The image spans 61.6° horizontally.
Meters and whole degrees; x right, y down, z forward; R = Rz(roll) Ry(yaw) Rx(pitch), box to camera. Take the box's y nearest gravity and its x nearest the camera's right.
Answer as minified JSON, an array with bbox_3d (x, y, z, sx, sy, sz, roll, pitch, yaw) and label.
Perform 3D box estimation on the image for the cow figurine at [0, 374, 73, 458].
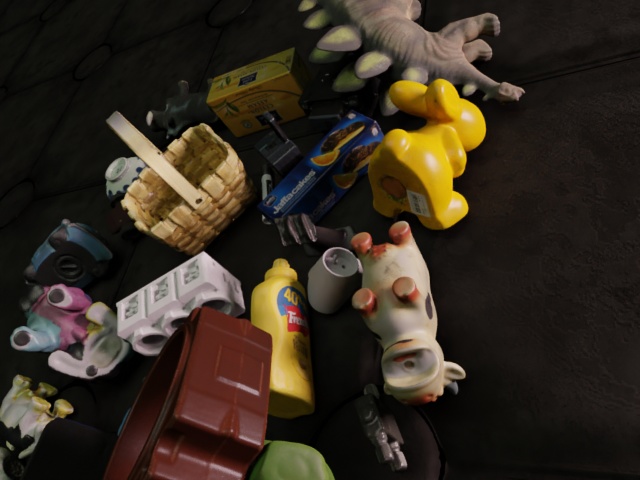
[{"bbox_3d":[-0.408,0.269,0.767,0.168,0.068,0.098,20,76,44],"label":"cow figurine"}]

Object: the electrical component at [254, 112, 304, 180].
[{"bbox_3d":[-0.060,-0.130,0.801,0.048,0.119,0.075,-42,49,-1],"label":"electrical component"}]

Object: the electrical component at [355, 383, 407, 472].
[{"bbox_3d":[0.058,0.181,0.536,0.021,0.063,0.094,-29,46,10],"label":"electrical component"}]

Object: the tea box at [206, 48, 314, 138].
[{"bbox_3d":[-0.097,-0.250,0.927,0.170,0.098,0.068,-14,51,26],"label":"tea box"}]

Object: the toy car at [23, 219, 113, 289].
[{"bbox_3d":[-0.435,0.030,0.948,0.161,0.109,0.103,-41,23,16],"label":"toy car"}]

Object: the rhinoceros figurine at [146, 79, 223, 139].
[{"bbox_3d":[-0.255,-0.247,1.049,0.191,0.073,0.112,0,69,30],"label":"rhinoceros figurine"}]

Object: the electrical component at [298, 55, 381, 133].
[{"bbox_3d":[0.034,-0.233,0.859,0.115,0.058,0.134,2,59,35],"label":"electrical component"}]

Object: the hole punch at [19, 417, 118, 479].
[{"bbox_3d":[-0.306,0.288,0.671,0.092,0.115,0.142,-30,37,57],"label":"hole punch"}]

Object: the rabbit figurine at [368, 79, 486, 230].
[{"bbox_3d":[0.137,-0.122,0.666,0.173,0.162,0.122,-40,31,-23],"label":"rabbit figurine"}]

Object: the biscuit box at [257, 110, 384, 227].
[{"bbox_3d":[0.006,-0.091,0.770,0.202,0.059,0.063,-47,46,-5],"label":"biscuit box"}]

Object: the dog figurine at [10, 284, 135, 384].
[{"bbox_3d":[-0.378,0.134,0.832,0.108,0.191,0.219,-61,15,-14],"label":"dog figurine"}]

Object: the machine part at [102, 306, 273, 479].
[{"bbox_3d":[-0.129,0.178,0.501,0.201,0.087,0.201,-55,19,27],"label":"machine part"}]

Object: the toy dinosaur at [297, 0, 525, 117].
[{"bbox_3d":[0.085,-0.304,0.783,0.198,0.105,0.472,-41,61,-12],"label":"toy dinosaur"}]

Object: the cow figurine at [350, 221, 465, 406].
[{"bbox_3d":[0.087,0.086,0.564,0.085,0.127,0.195,-22,35,17],"label":"cow figurine"}]

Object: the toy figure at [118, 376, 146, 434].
[{"bbox_3d":[-0.199,0.256,0.637,0.089,0.082,0.180,-13,50,24],"label":"toy figure"}]

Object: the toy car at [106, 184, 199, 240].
[{"bbox_3d":[-0.290,-0.076,0.954,0.202,0.053,0.089,-34,66,8],"label":"toy car"}]

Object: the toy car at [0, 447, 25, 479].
[{"bbox_3d":[-0.437,0.374,0.718,0.073,0.056,0.202,-40,45,1],"label":"toy car"}]

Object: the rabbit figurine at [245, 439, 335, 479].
[{"bbox_3d":[-0.007,0.261,0.476,0.121,0.170,0.159,-67,10,-25],"label":"rabbit figurine"}]

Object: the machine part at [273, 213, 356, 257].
[{"bbox_3d":[-0.001,-0.002,0.661,0.084,0.138,0.039,-5,79,28],"label":"machine part"}]
